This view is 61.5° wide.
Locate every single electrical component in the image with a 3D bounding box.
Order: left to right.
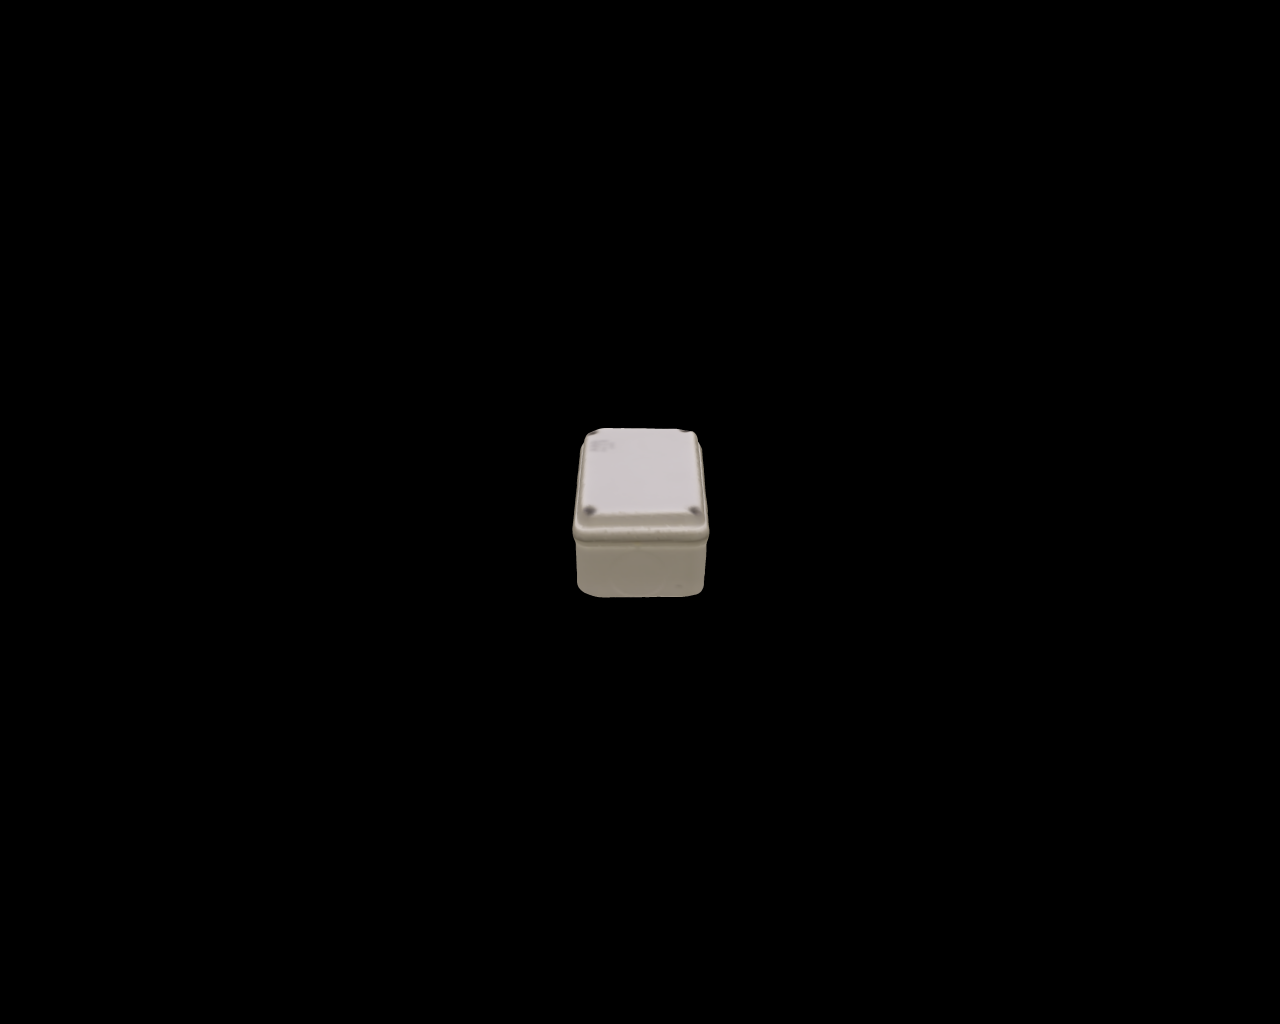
[{"bbox_3d":[0.001,-0.003,0.650,0.078,0.057,0.113,0,32,0],"label":"electrical component"}]
